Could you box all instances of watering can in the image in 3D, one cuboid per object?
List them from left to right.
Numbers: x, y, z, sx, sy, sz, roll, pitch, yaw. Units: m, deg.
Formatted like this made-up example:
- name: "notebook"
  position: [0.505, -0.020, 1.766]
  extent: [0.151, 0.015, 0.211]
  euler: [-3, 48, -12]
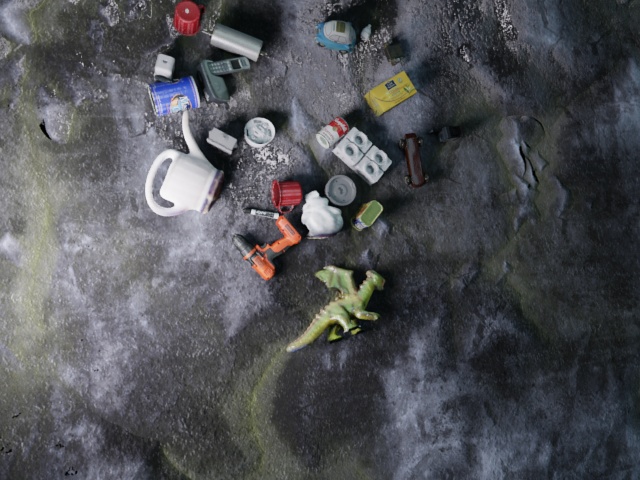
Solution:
- name: "watering can"
  position: [-0.407, -0.226, 1.631]
  extent: [0.223, 0.103, 0.352]
  euler: [23, 75, -13]

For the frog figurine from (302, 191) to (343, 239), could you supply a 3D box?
- name: "frog figurine"
  position: [0.005, -0.087, 1.730]
  extent: [0.137, 0.123, 0.159]
  euler: [-7, 96, 1]

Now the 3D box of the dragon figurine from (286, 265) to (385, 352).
- name: "dragon figurine"
  position: [0.052, 0.205, 1.720]
  extent: [0.412, 0.120, 0.246]
  euler: [-13, 68, -20]
